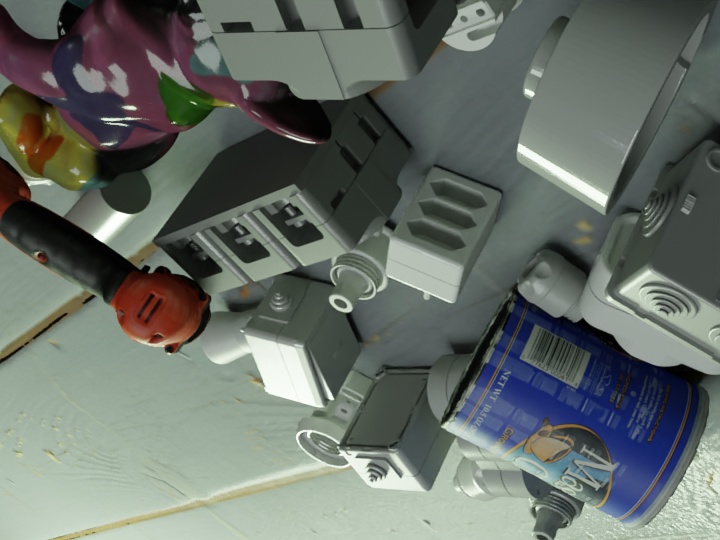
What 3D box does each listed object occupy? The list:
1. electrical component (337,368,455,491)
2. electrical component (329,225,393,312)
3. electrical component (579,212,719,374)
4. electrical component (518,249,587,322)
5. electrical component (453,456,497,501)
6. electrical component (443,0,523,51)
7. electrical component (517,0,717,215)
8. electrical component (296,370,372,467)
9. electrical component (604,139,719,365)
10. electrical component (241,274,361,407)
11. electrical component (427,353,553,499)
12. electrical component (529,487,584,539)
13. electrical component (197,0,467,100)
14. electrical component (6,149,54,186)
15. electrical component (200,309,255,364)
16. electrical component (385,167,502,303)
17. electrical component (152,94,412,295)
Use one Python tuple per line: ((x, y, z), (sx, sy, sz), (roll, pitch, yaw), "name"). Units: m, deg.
((0.033, 0.130, 0.831), (0.062, 0.096, 0.061), (-5, 132, 40), "electrical component")
((0.000, 0.000, 0.721), (0.048, 0.062, 0.048), (19, 144, 15), "electrical component")
((0.179, 0.016, 0.619), (0.095, 0.053, 0.059), (23, 145, 10), "electrical component")
((0.130, 0.015, 0.671), (0.061, 0.035, 0.035), (34, 145, -9), "electrical component")
((0.099, 0.167, 0.878), (0.043, 0.043, 0.062), (36, 146, -9), "electrical component")
((0.058, -0.134, 0.523), (0.040, 0.046, 0.040), (19, 144, 15), "electrical component")
((0.111, -0.087, 0.496), (0.060, 0.108, 0.108), (28, 146, 14), "electrical component")
((-0.018, 0.127, 0.900), (0.058, 0.057, 0.078), (28, 146, 2), "electrical component")
((0.187, -0.007, 0.547), (0.100, 0.099, 0.048), (30, 158, -1), "electrical component")
((-0.043, 0.050, 0.816), (0.061, 0.061, 0.096), (12, 142, 24), "electrical component")
((0.114, 0.116, 0.793), (0.074, 0.052, 0.138), (-6, 130, 41), "electrical component")
((0.152, 0.183, 0.842), (0.043, 0.062, 0.043), (19, 144, 15), "electrical component")
((0.007, -0.143, 0.457), (0.089, 0.150, 0.061), (6, 138, 30), "electrical component")
((-0.239, -0.094, 0.793), (0.043, 0.043, 0.062), (25, 144, 7), "electrical component")
((-0.092, 0.051, 0.872), (0.065, 0.044, 0.044), (-13, 127, 39), "electrical component")
((0.050, -0.011, 0.669), (0.047, 0.065, 0.076), (23, 146, 12), "electrical component")
((-0.048, -0.043, 0.678), (0.150, 0.089, 0.061), (-16, 125, 46), "electrical component")
